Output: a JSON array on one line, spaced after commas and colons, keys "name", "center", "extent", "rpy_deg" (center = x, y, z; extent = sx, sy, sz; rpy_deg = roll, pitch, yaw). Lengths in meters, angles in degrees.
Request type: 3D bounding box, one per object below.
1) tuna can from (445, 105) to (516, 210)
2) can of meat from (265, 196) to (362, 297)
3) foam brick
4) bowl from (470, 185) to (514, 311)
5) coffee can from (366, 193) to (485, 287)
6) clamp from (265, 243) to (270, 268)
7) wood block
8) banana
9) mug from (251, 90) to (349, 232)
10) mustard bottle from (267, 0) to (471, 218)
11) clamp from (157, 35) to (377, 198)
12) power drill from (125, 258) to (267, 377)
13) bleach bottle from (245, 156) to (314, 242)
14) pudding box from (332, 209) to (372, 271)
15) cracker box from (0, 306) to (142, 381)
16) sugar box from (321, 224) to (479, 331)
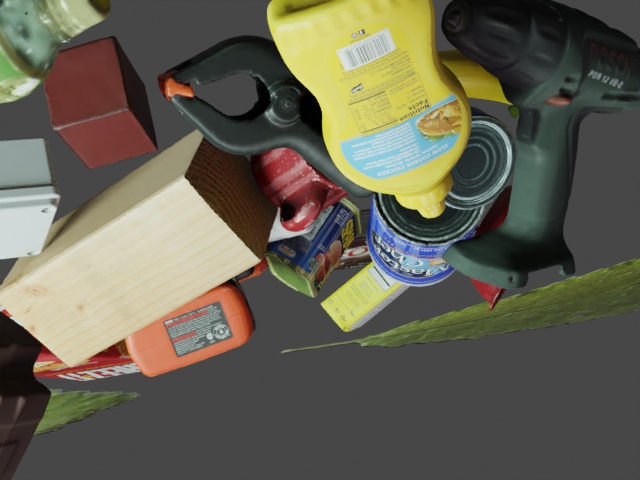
[{"name": "tuna can", "center": [0.123, -0.070, 0.910], "extent": [0.086, 0.086, 0.034], "rpy_deg": [-9, -158, -19]}, {"name": "can of meat", "center": [-0.007, 0.001, 1.012], "extent": [0.084, 0.057, 0.102], "rpy_deg": [-56, 168, -11]}, {"name": "foam brick", "center": [-0.142, -0.087, 0.692], "extent": [0.051, 0.053, 0.078], "rpy_deg": [-14, 163, 1]}, {"name": "bowl", "center": [0.203, -0.005, 1.158], "extent": [0.162, 0.055, 0.162], "rpy_deg": [-55, 168, -19]}, {"name": "coffee can", "center": [0.098, -0.023, 1.013], "extent": [0.102, 0.103, 0.140], "rpy_deg": [-13, 163, -4]}, {"name": "clamp", "center": [-0.134, 0.034, 1.120], "extent": [0.210, 0.036, 0.164], "rpy_deg": [-13, 165, 10]}, {"name": "wood block", "center": [-0.143, 0.006, 0.843], "extent": [0.206, 0.090, 0.090], "rpy_deg": [-29, 116, 26]}, {"name": "banana", "center": [0.137, -0.121, 0.842], "extent": [0.070, 0.037, 0.197], "rpy_deg": [-28, 159, 34]}, {"name": "mug", "center": [-0.004, -0.058, 0.806], "extent": [0.093, 0.117, 0.082], "rpy_deg": [24, 152, -22]}, {"name": "mustard bottle", "center": [0.045, -0.086, 0.684], "extent": [0.096, 0.058, 0.191], "rpy_deg": [-24, 129, 6]}, {"name": "clamp", "center": [-0.023, -0.084, 0.721], "extent": [0.171, 0.120, 0.039], "rpy_deg": [-4, -171, -19]}, {"name": "power drill", "center": [-0.133, 0.056, 0.965], "extent": [0.184, 0.057, 0.188], "rpy_deg": [-22, -162, 0]}, {"name": "bleach bottle", "center": [-0.138, -0.010, 0.935], "extent": [0.251, 0.068, 0.102], "rpy_deg": [-16, 162, 13]}, {"name": "pudding box", "center": [0.014, 0.003, 1.136], "extent": [0.113, 0.039, 0.090], "rpy_deg": [-8, 161, -22]}, {"name": "cracker box", "center": [-0.277, 0.107, 1.127], "extent": [0.164, 0.072, 0.213], "rpy_deg": [-11, 166, 31]}, {"name": "sugar box", "center": [0.088, 0.027, 1.154], "extent": [0.176, 0.048, 0.093], "rpy_deg": [-42, 170, 10]}]
